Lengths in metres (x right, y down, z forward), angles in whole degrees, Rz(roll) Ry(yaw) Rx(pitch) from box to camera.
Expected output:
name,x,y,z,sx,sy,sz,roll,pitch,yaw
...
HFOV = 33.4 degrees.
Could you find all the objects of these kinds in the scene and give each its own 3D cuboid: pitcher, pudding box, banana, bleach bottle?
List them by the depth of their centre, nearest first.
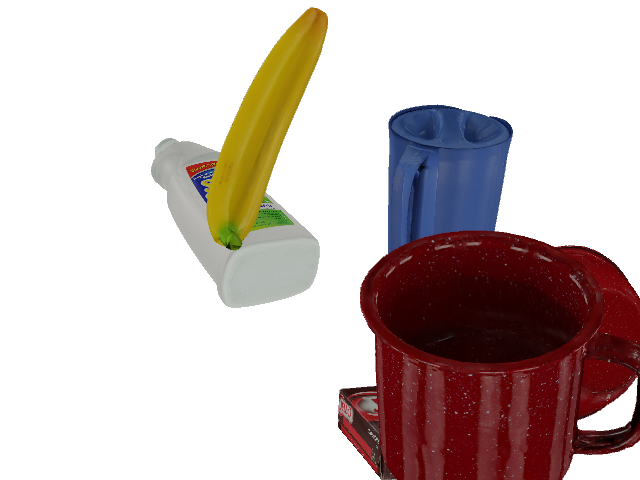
name,x,y,z,sx,sy,sz,roll,pitch,yaw
banana,-0.039,-0.070,0.736,0.037,0.197,0.070,31,-28,-28
pudding box,0.080,0.138,0.798,0.113,0.039,0.090,-1,16,-20
bleach bottle,-0.104,-0.032,1.028,0.102,0.068,0.251,-9,35,-31
pitcher,0.130,-0.018,1.188,0.149,0.243,0.145,-5,27,-13

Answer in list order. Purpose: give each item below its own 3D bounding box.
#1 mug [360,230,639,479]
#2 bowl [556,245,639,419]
name,x,y,z,sx,sy,sz,roll,pitch,yaw
mug,0.075,0.056,0.427,0.117,0.081,0.093,7,34,16
bowl,0.234,0.086,0.945,0.161,0.162,0.055,0,2,-23
